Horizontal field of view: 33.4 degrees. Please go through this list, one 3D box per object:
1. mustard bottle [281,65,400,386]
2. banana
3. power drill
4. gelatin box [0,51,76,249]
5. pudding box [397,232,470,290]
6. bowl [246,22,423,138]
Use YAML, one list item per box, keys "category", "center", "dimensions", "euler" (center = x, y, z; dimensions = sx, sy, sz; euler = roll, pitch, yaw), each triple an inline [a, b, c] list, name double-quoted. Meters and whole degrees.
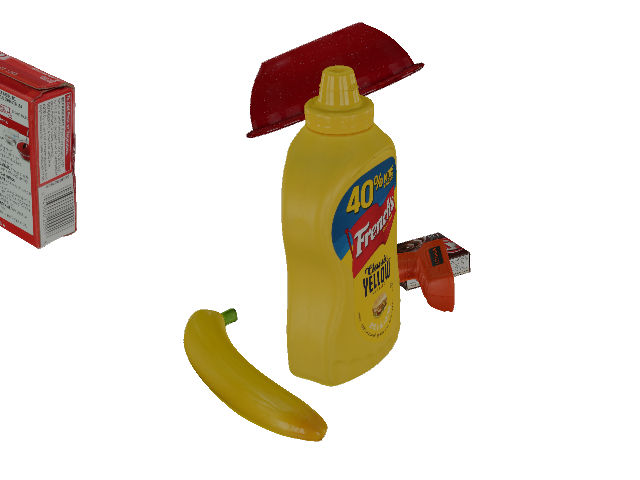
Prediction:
- category: "mustard bottle"
  center: [0.014, -0.013, 0.657]
  dimensions: [0.058, 0.192, 0.096]
  euler: [14, 31, 31]
- category: "banana"
  center: [-0.065, 0.101, 0.853]
  dimensions: [0.069, 0.037, 0.198]
  euler: [-9, 30, -24]
- category: "power drill"
  center: [0.058, 0.051, 1.239]
  dimensions: [0.187, 0.057, 0.184]
  euler: [-2, 28, 1]
- category: "gelatin box"
  center: [-0.162, -0.051, 0.558]
  dimensions: [0.073, 0.089, 0.030]
  euler: [26, 36, 28]
- category: "pudding box"
  center: [0.154, 0.030, 1.592]
  dimensions: [0.113, 0.039, 0.090]
  euler: [-17, 25, -20]
- category: "bowl"
  center: [0.002, -0.141, 0.899]
  dimensions: [0.162, 0.055, 0.162]
  euler: [-22, 9, 3]
